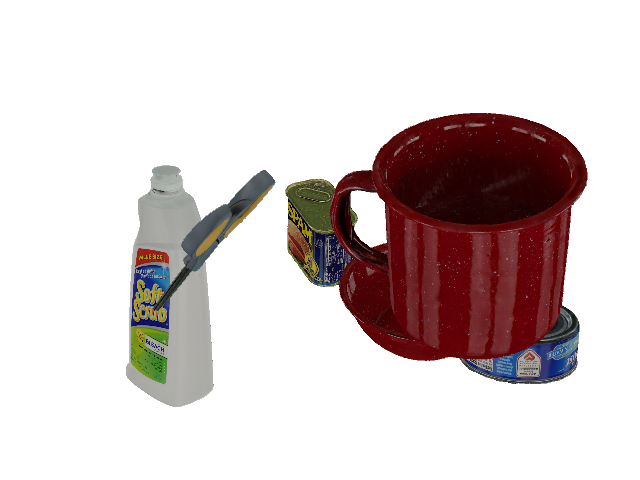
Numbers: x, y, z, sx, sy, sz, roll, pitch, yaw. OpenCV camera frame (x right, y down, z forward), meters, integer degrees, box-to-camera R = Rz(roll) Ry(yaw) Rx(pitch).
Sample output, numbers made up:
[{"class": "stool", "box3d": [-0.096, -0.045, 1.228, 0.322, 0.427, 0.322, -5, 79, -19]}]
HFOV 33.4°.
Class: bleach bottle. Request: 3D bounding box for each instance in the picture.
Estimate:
[{"class": "bleach bottle", "box3d": [-0.159, 0.042, 1.100, 0.067, 0.251, 0.103, -22, 33, -39]}]

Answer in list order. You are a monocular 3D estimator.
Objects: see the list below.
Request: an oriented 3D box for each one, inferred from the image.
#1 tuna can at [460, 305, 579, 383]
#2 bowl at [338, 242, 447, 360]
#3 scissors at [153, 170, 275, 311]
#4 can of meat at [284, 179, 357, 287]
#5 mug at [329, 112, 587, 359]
[{"class": "tuna can", "box3d": [0.144, 0.070, 0.776, 0.086, 0.034, 0.086, 0, 20, 0]}, {"class": "bowl", "box3d": [0.098, 0.065, 1.020, 0.162, 0.055, 0.162, 1, 34, -1]}, {"class": "scissors", "box3d": [-0.106, 0.017, 0.853, 0.202, 0.016, 0.096, -46, -4, 32]}, {"class": "can of meat", "box3d": [-0.001, -0.008, 1.218, 0.057, 0.084, 0.102, -14, 39, -20]}, {"class": "mug", "box3d": [0.060, -0.002, 0.493, 0.117, 0.081, 0.093, 8, 39, 17]}]
